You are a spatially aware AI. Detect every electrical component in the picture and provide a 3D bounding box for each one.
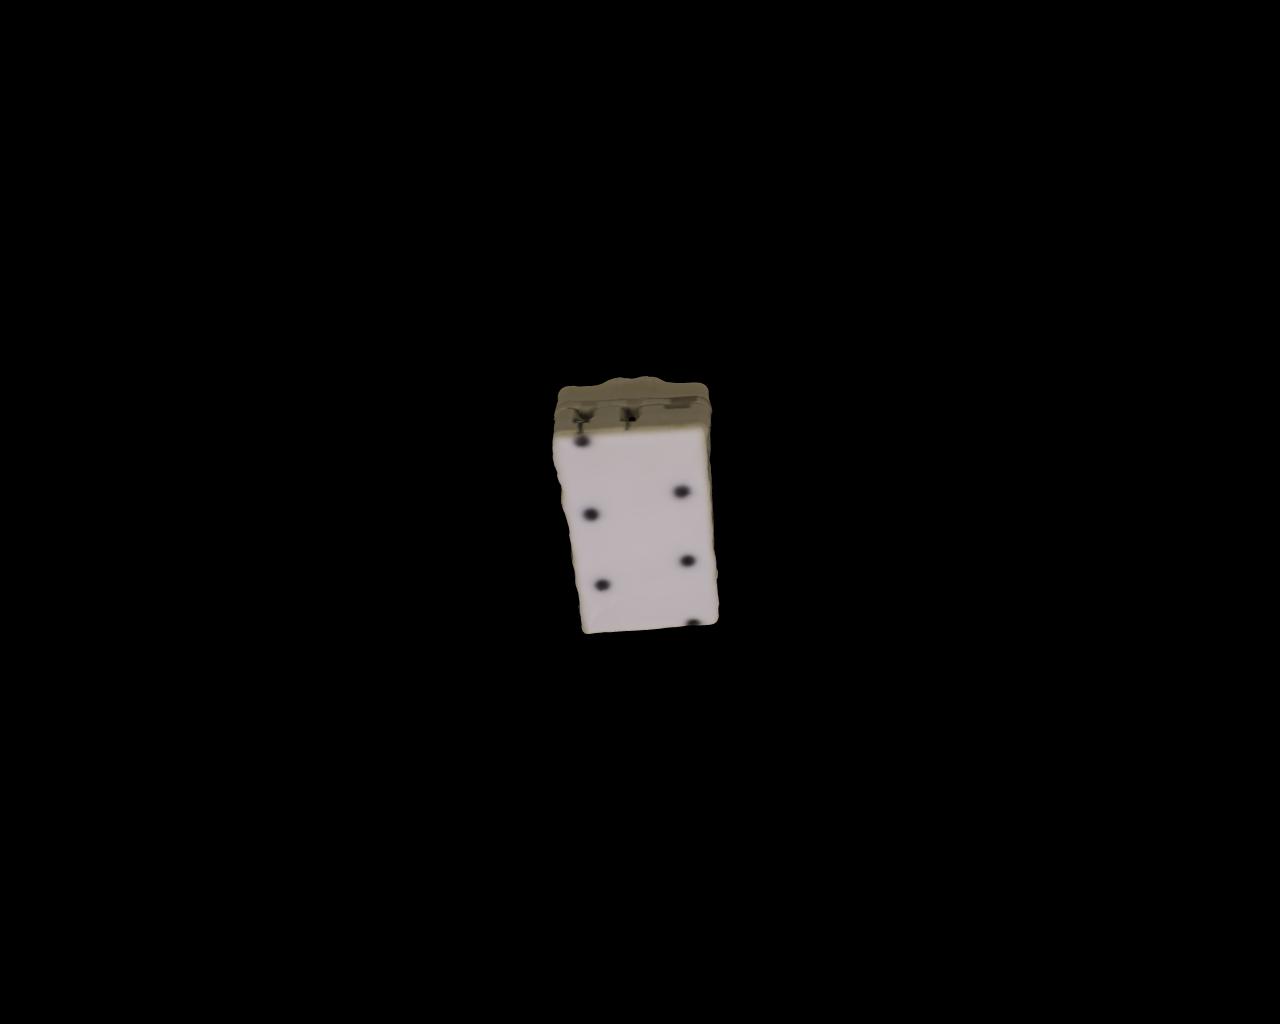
[{"bbox_3d":[0.001,-0.003,0.650,0.089,0.150,0.062,-3,36,2],"label":"electrical component"}]
